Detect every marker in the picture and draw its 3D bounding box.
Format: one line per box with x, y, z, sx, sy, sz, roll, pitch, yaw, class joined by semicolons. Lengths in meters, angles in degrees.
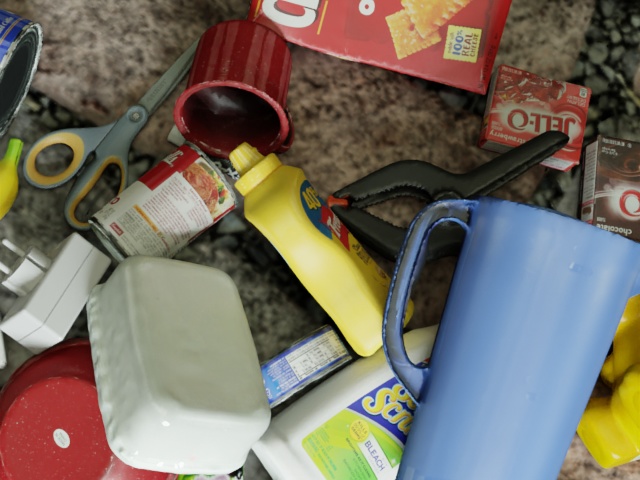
-0.073;-0.062;0.902;0.121;0.020;0.020;31;75;-2;marker

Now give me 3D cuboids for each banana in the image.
-0.323;-0.020;0.847;0.197;0.037;0.070;-18;65;-13;banana

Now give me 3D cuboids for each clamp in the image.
0.113;-0.030;0.898;0.210;0.036;0.164;10;68;7;clamp

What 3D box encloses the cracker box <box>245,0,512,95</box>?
0.058;-0.230;0.904;0.213;0.072;0.164;14;101;-7;cracker box

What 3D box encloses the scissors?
-0.176;-0.104;0.897;0.096;0.016;0.201;23;75;-4;scissors

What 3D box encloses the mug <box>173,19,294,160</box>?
-0.060;-0.119;0.881;0.117;0.093;0.081;39;43;-36;mug

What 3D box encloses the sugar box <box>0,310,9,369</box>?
-0.336;0.071;0.819;0.176;0.048;0.093;-10;80;-15;sugar box

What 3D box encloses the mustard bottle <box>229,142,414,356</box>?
-0.005;0.001;0.852;0.058;0.096;0.191;-40;92;14;mustard bottle

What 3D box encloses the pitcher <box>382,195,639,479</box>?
0.130;0.092;0.788;0.144;0.149;0.243;19;90;-46;pitcher

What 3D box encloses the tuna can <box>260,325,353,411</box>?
-0.019;0.102;0.841;0.086;0.086;0.034;-30;82;-14;tuna can

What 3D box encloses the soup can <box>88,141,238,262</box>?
-0.126;-0.022;0.860;0.102;0.068;0.068;-40;87;-14;soup can

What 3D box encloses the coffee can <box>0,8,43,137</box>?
-0.305;-0.151;0.841;0.140;0.103;0.103;23;75;-4;coffee can

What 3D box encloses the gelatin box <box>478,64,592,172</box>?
0.191;-0.108;0.948;0.089;0.030;0.073;15;76;-5;gelatin box

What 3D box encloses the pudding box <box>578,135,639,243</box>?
0.287;-0.037;0.943;0.113;0.039;0.090;9;77;-7;pudding box

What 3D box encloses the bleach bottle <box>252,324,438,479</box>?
0.068;0.119;0.859;0.250;0.068;0.102;-37;103;-16;bleach bottle

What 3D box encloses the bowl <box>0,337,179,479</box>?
-0.185;0.150;0.797;0.162;0.055;0.162;-2;78;8;bowl
